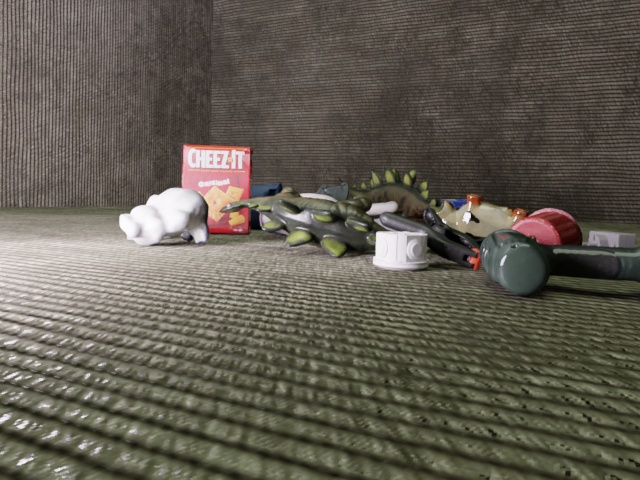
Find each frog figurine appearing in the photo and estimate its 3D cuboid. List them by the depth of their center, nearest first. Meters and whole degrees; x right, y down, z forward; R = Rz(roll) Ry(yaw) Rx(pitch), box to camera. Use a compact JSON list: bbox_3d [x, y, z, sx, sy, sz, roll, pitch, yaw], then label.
[{"bbox_3d":[-0.295,-0.047,0.967,0.159,0.122,0.139,13,15,-42],"label":"frog figurine"}]

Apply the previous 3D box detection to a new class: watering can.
[{"bbox_3d":[0.004,-0.063,1.242,0.349,0.103,0.224,-9,10,-37],"label":"watering can"}]
